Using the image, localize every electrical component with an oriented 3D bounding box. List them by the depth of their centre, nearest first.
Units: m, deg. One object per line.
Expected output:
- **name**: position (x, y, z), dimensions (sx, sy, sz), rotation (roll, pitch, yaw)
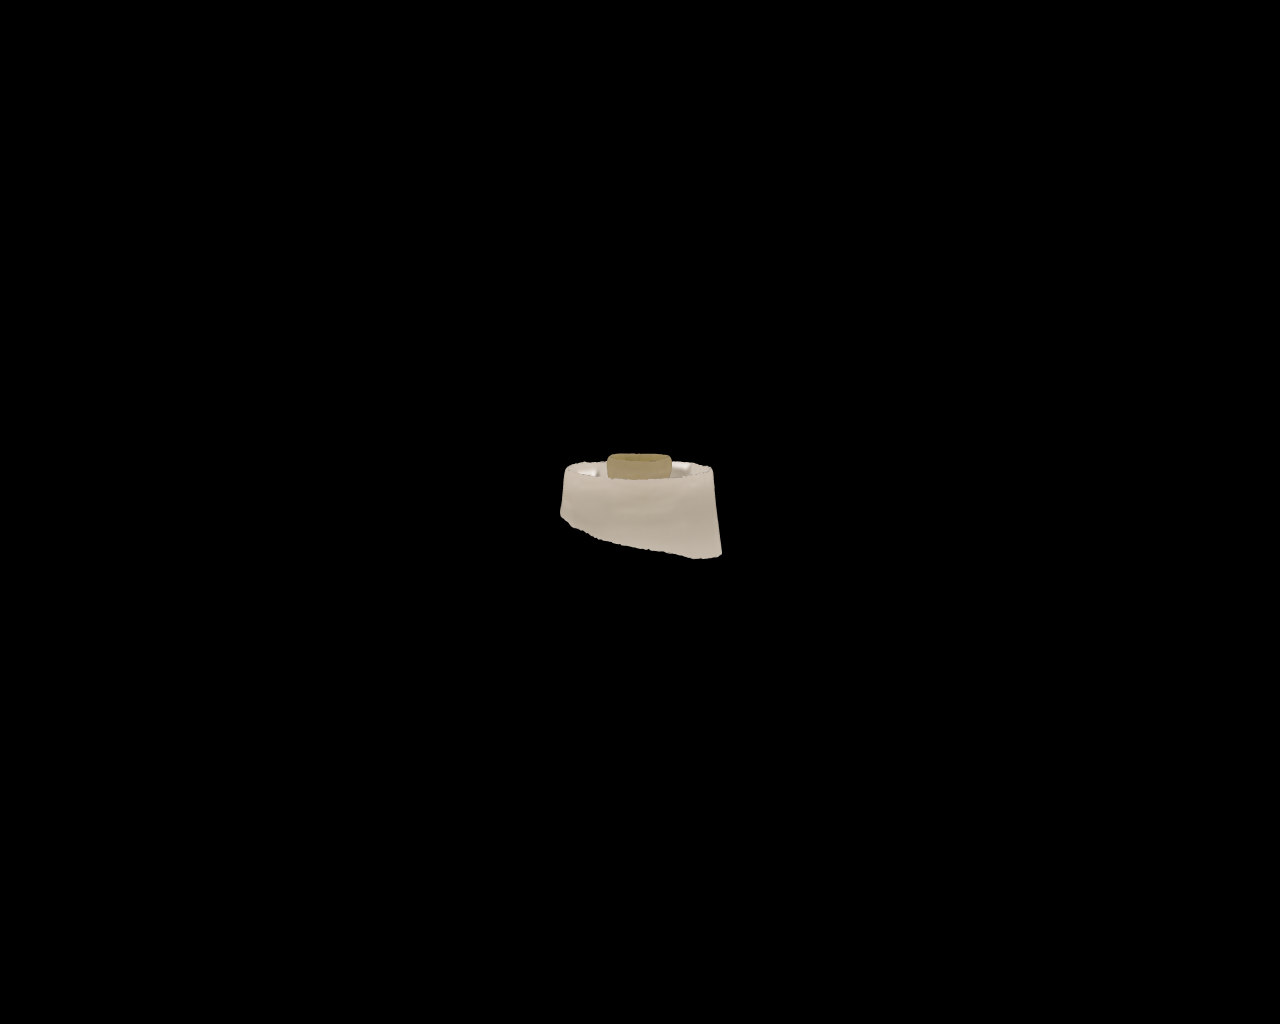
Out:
- **electrical component**: position (0.001, -0.003, 0.650), dimensions (0.099, 0.064, 0.099), rotation (0, 9, 0)
